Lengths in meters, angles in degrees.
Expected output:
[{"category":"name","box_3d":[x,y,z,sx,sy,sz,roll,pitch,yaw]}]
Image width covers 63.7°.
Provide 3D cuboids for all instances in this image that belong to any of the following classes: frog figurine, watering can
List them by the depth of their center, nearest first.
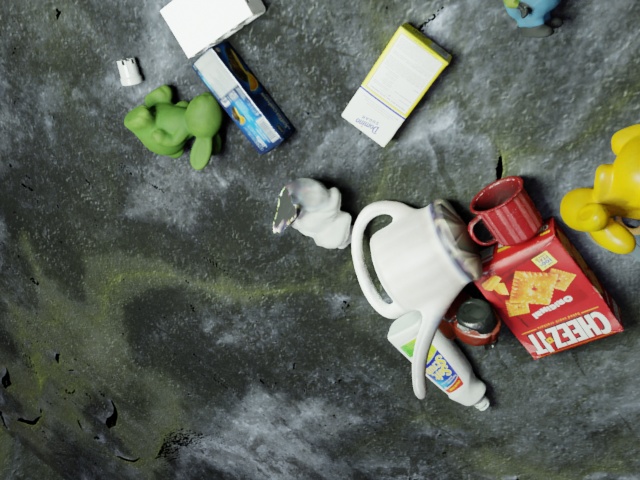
[{"category":"watering can","box_3d":[0.180,0.076,0.892,0.222,0.104,0.352,-31,70,28]},{"category":"frog figurine","box_3d":[0.003,-0.049,0.968,0.159,0.125,0.134,10,141,-26]}]
